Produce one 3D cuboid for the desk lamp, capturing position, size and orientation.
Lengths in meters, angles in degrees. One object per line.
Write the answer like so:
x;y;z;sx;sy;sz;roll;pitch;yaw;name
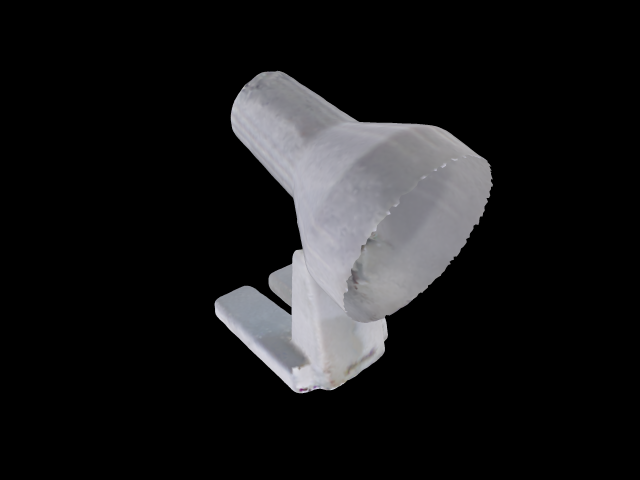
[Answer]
0.004;0.001;0.400;0.118;0.214;0.202;-24;38;-34;desk lamp
